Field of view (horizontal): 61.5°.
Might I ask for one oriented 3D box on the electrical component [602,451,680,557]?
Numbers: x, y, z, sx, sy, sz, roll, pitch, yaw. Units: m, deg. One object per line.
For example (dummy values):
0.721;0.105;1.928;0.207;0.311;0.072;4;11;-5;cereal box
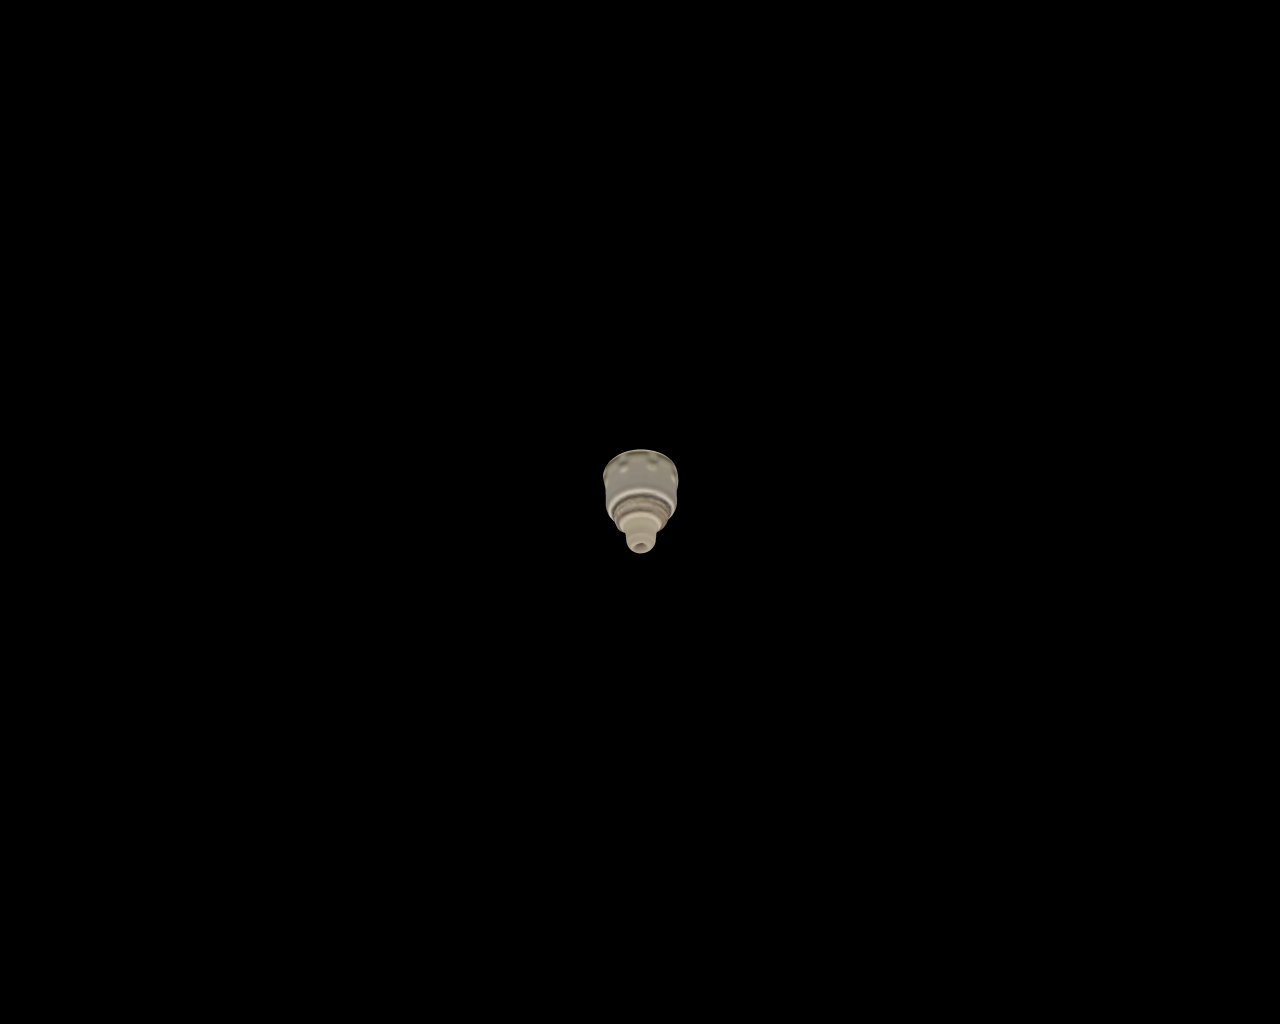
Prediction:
0.001;-0.003;0.650;0.048;0.062;0.048;0;-37;0;electrical component
